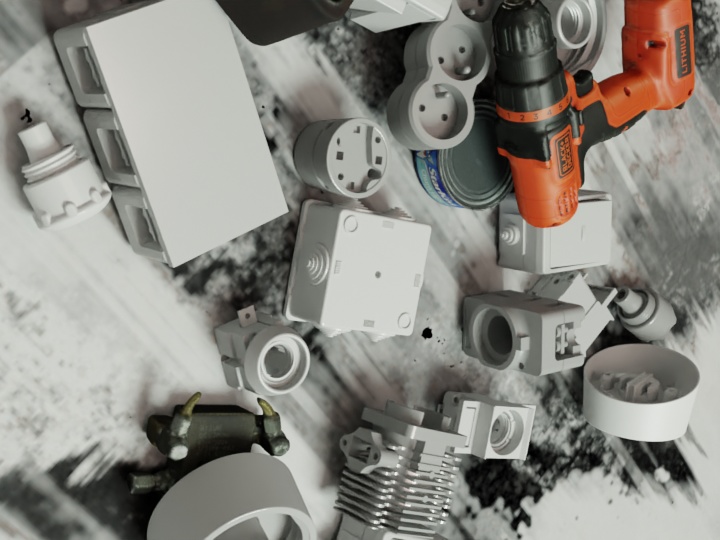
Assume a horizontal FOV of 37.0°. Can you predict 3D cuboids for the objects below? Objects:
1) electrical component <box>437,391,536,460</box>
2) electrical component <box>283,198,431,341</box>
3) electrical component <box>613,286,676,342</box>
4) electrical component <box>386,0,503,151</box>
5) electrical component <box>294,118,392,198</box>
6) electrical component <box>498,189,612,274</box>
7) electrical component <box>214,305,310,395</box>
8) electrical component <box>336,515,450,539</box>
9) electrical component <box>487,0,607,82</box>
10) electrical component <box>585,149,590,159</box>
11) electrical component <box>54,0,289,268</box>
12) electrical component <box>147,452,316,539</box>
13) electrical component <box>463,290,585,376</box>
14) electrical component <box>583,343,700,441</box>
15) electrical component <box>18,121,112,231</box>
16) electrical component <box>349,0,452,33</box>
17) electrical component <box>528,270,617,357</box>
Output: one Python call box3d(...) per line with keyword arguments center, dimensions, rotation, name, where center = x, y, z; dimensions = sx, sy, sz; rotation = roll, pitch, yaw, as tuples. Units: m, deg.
box3d(center=(0.099, 0.124, 0.863), dimensions=(0.081, 0.064, 0.042), rotation=(10, 91, -38), name="electrical component")
box3d(center=(0.000, 0.000, 0.779), dimensions=(0.100, 0.048, 0.099), rotation=(8, 93, -36), name="electrical component")
box3d(center=(0.254, 0.036, 0.974), dimensions=(0.062, 0.043, 0.043), rotation=(34, 78, -33), name="electrical component")
box3d(center=(0.056, -0.153, 0.779), dimensions=(0.052, 0.074, 0.138), rotation=(19, 87, -24), name="electrical component")
box3d(center=(-0.013, -0.080, 0.756), dimensions=(0.055, 0.047, 0.055), rotation=(-7, 102, -35), name="electrical component")
box3d(center=(0.158, -0.032, 0.881), dimensions=(0.096, 0.061, 0.061), rotation=(-8, 102, -35), name="electrical component")
box3d(center=(-0.066, 0.058, 0.736), dimensions=(0.048, 0.055, 0.066), rotation=(-22, 110, -32), name="electrical component")
box3d(center=(0.021, 0.226, 0.824), dimensions=(0.096, 0.061, 0.061), rotation=(21, 85, -37), name="electrical component")
box3d(center=(0.148, -0.194, 0.848), dimensions=(0.108, 0.060, 0.108), rotation=(-7, 102, -35), name="electrical component")
box3d(center=(0.155, -0.107, 0.877), dimensions=(0.055, 0.045, 0.045), rotation=(4, 95, -37), name="electrical component")
box3d(center=(-0.117, -0.090, 0.670), dimensions=(0.089, 0.062, 0.150), rotation=(-29, 113, -29), name="electrical component")
box3d(center=(-0.081, 0.182, 0.718), dimensions=(0.108, 0.060, 0.108), rotation=(-18, 132, -21), name="electrical component")
box3d(center=(0.126, 0.049, 0.853), dimensions=(0.056, 0.089, 0.050), rotation=(-8, 103, -35), name="electrical component")
box3d(center=(0.246, 0.109, 0.949), dimensions=(0.099, 0.099, 0.064), rotation=(-6, 108, -35), name="electrical component")
box3d(center=(-0.181, -0.057, 0.641), dimensions=(0.048, 0.048, 0.062), rotation=(-33, 109, -28), name="electrical component")
box3d(center=(0.023, -0.201, 0.732), dimensions=(0.062, 0.096, 0.061), rotation=(19, 86, -37), name="electrical component")
box3d(center=(0.176, 0.034, 0.918), dimensions=(0.081, 0.042, 0.063), rotation=(-48, 118, -21), name="electrical component")
